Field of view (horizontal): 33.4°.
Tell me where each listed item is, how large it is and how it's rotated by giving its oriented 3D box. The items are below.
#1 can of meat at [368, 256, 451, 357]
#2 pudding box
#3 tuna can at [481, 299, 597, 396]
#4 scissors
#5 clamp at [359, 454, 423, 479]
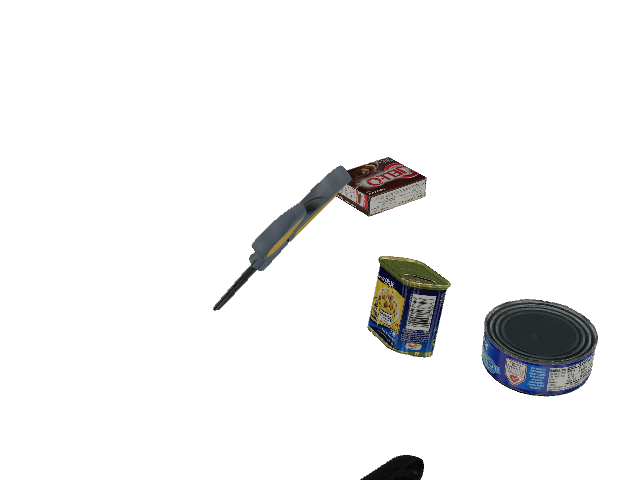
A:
[{"bbox_3d":[0.095,0.072,1.173,0.057,0.084,0.102,6,13,-20],"label":"can of meat"},{"bbox_3d":[0.088,-0.082,1.596,0.113,0.039,0.090,-22,35,-30],"label":"pudding box"},{"bbox_3d":[0.168,0.082,0.823,0.086,0.034,0.086,1,30,-1],"label":"tuna can"},{"bbox_3d":[-0.049,0.015,0.804,0.202,0.016,0.096,-45,-4,34],"label":"scissors"},{"bbox_3d":[-0.019,0.193,0.645,0.210,0.036,0.164,-4,28,3],"label":"clamp"}]
